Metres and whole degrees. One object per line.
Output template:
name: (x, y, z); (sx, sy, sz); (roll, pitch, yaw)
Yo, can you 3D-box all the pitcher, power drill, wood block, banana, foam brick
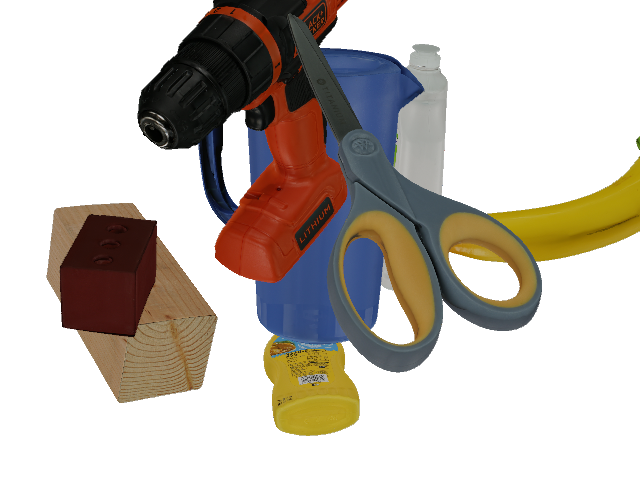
pitcher: (-0.011, -0.040, 0.915); (0.144, 0.243, 0.149); (-14, 25, -38)
power drill: (-0.035, -0.064, 0.636); (0.057, 0.188, 0.184); (24, 51, 22)
wood block: (-0.191, 0.054, 1.054); (0.090, 0.091, 0.206); (-6, 35, -33)
banana: (0.177, -0.019, 0.739); (0.197, 0.037, 0.070); (-22, 33, -23)
foam brick: (-0.148, 0.023, 0.752); (0.053, 0.051, 0.078); (6, 29, 0)

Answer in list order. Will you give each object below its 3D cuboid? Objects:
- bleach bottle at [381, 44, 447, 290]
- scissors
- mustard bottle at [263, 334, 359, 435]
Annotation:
bleach bottle: (0.099, -0.078, 1.124); (0.068, 0.251, 0.102); (0, 26, -8)
scissors: (0.037, -0.031, 0.465); (0.096, 0.202, 0.016); (3, -40, -9)
mustard bottle: (-0.017, 0.147, 1.249); (0.096, 0.058, 0.191); (-7, 30, -7)
